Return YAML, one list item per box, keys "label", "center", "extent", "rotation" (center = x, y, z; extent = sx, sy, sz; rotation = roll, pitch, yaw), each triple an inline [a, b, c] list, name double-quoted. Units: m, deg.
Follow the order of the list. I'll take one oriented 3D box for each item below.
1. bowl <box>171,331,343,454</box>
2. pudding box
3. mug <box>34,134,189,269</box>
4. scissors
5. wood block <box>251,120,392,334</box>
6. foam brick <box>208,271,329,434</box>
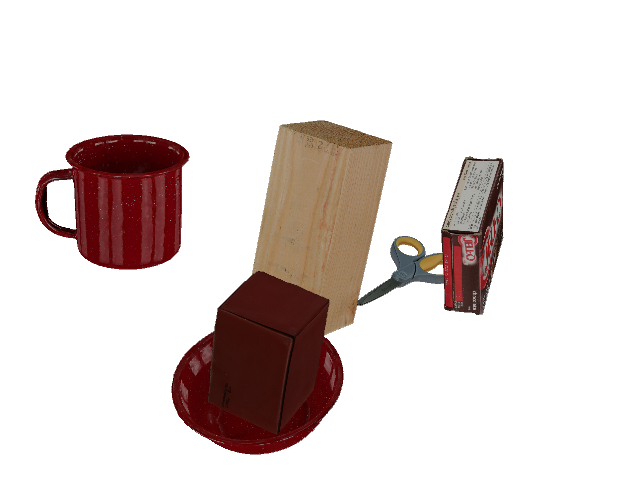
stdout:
- label: "bowl"
  center: [-0.056, 0.148, 1.007]
  extent: [0.162, 0.055, 0.162]
  rotation: [-4, 38, 3]
- label: "pudding box"
  center: [0.133, -0.006, 0.927]
  extent: [0.039, 0.090, 0.113]
  rotation: [6, 40, 15]
- label: "mug"
  center: [-0.161, -0.029, 0.826]
  extent: [0.117, 0.081, 0.093]
  rotation: [-3, 25, -14]
- label: "scissors"
  center: [0.086, 0.033, 1.266]
  extent: [0.201, 0.016, 0.096]
  rotation: [-10, 40, -43]
- label: "wood block"
  center: [-0.003, -0.013, 1.119]
  extent: [0.090, 0.206, 0.090]
  rotation: [21, 20, 28]
- label: "foam brick"
  center: [-0.033, 0.068, 0.659]
  extent: [0.053, 0.078, 0.051]
  rotation: [22, 35, 18]
